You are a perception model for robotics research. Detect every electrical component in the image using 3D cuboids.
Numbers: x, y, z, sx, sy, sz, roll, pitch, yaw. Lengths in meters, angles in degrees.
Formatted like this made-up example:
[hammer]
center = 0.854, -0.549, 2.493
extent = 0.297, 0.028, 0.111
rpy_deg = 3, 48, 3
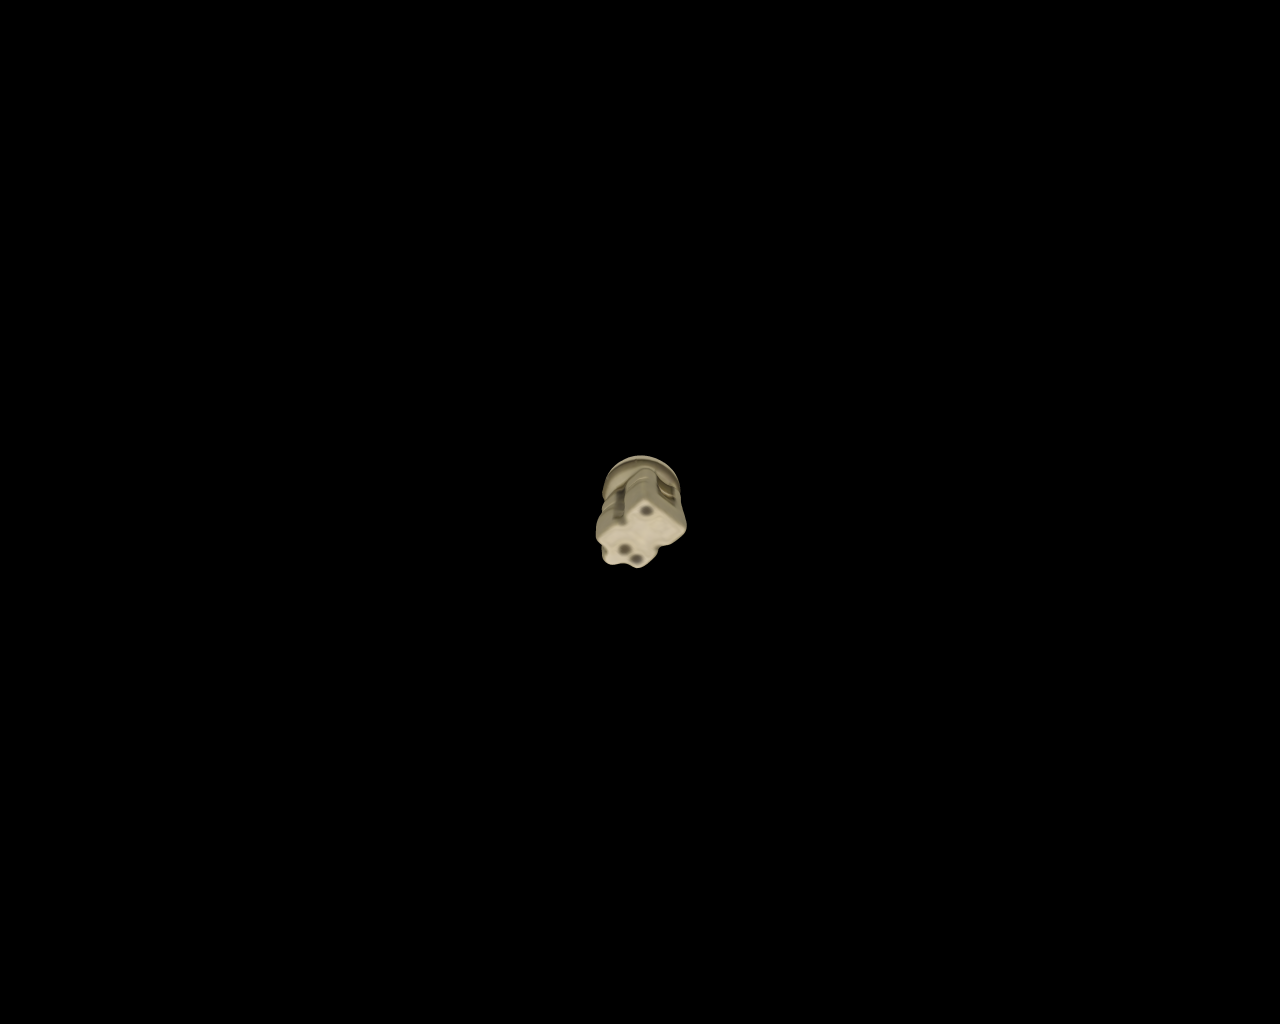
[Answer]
[electrical component]
center = 0.001, -0.003, 0.650
extent = 0.048, 0.055, 0.066
rpy_deg = 39, -62, -25
